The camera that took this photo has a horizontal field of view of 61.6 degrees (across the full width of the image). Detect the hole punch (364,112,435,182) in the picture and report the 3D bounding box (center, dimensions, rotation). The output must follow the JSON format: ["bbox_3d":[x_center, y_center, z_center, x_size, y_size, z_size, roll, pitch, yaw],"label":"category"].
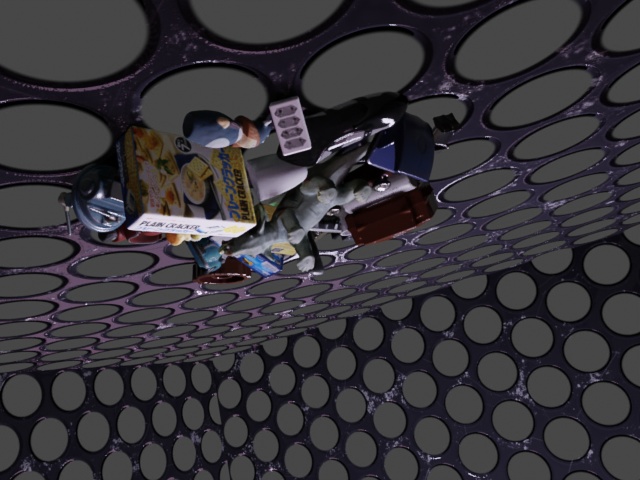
[{"bbox_3d":[0.161,-0.173,0.996,0.142,0.092,0.115,9,109,-44],"label":"hole punch"}]

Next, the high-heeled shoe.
[{"bbox_3d":[0.036,-0.203,0.959,0.249,0.086,0.145,-6,-156,46],"label":"high-heeled shoe"}]

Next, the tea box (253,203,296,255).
[{"bbox_3d":[-0.107,-0.023,1.326,0.068,0.098,0.169,-26,157,33],"label":"tea box"}]

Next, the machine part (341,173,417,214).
[{"bbox_3d":[0.128,-0.122,1.216,0.243,0.079,0.079,-20,162,24],"label":"machine part"}]

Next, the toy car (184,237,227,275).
[{"bbox_3d":[-0.270,0.024,1.357,0.103,0.109,0.161,-29,174,-8],"label":"toy car"}]

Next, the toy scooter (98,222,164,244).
[{"bbox_3d":[-0.367,-0.033,1.143,0.184,0.075,0.135,-22,164,30],"label":"toy scooter"}]

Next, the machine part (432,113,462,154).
[{"bbox_3d":[0.235,-0.207,1.097,0.084,0.039,0.139,-3,163,-14],"label":"machine part"}]

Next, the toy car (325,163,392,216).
[{"bbox_3d":[0.074,-0.120,1.163,0.202,0.089,0.053,-28,154,36],"label":"toy car"}]

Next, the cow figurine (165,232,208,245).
[{"bbox_3d":[-0.264,-0.039,1.211,0.167,0.068,0.098,-18,-175,20],"label":"cow figurine"}]

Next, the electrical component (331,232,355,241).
[{"bbox_3d":[0.078,-0.034,1.467,0.048,0.075,0.119,-3,156,-30],"label":"electrical component"}]

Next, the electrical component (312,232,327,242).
[{"bbox_3d":[-0.011,-0.028,1.481,0.078,0.045,0.102,-39,171,-15],"label":"electrical component"}]

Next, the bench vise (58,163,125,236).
[{"bbox_3d":[-0.367,-0.070,0.970,0.241,0.128,0.223,1,-179,28],"label":"bench vise"}]

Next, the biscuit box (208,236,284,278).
[{"bbox_3d":[-0.177,0.016,1.320,0.059,0.063,0.202,-26,132,32],"label":"biscuit box"}]

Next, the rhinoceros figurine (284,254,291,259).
[{"bbox_3d":[-0.128,0.007,1.449,0.112,0.073,0.190,-21,161,29],"label":"rhinoceros figurine"}]

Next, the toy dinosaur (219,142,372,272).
[{"bbox_3d":[-0.025,-0.081,1.120,0.405,0.192,0.131,-45,132,1],"label":"toy dinosaur"}]

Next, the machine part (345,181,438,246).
[{"bbox_3d":[0.175,-0.065,1.291,0.201,0.087,0.201,-21,-173,23],"label":"machine part"}]

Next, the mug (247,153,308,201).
[{"bbox_3d":[-0.080,-0.124,1.056,0.107,0.081,0.109,-19,157,-9],"label":"mug"}]

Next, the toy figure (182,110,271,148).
[{"bbox_3d":[-0.147,-0.178,0.881,0.154,0.057,0.064,-1,-162,-39],"label":"toy figure"}]

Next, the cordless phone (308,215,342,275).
[{"bbox_3d":[-0.002,-0.004,1.268,0.146,0.184,0.089,5,149,-46],"label":"cordless phone"}]

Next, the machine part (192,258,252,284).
[{"bbox_3d":[-0.293,0.093,1.598,0.179,0.056,0.179,-4,167,-1],"label":"machine part"}]
